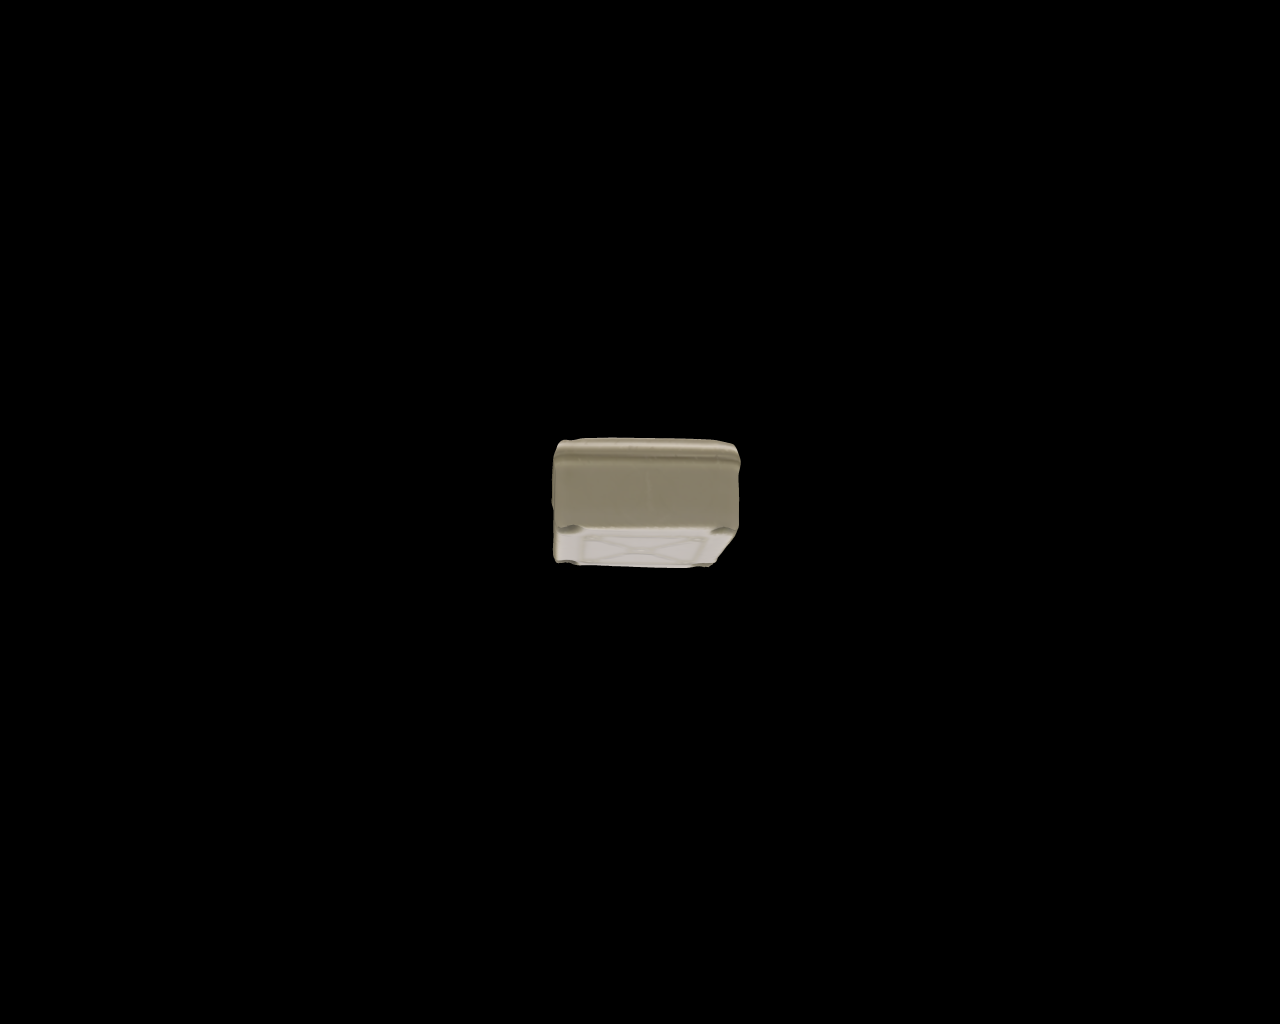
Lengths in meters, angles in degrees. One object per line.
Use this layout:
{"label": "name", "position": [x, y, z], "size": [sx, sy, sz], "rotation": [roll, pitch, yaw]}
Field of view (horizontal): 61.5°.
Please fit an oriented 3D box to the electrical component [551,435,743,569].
{"label": "electrical component", "position": [0.001, -0.003, 0.650], "size": [0.109, 0.056, 0.108], "rotation": [1, -15, -5]}
